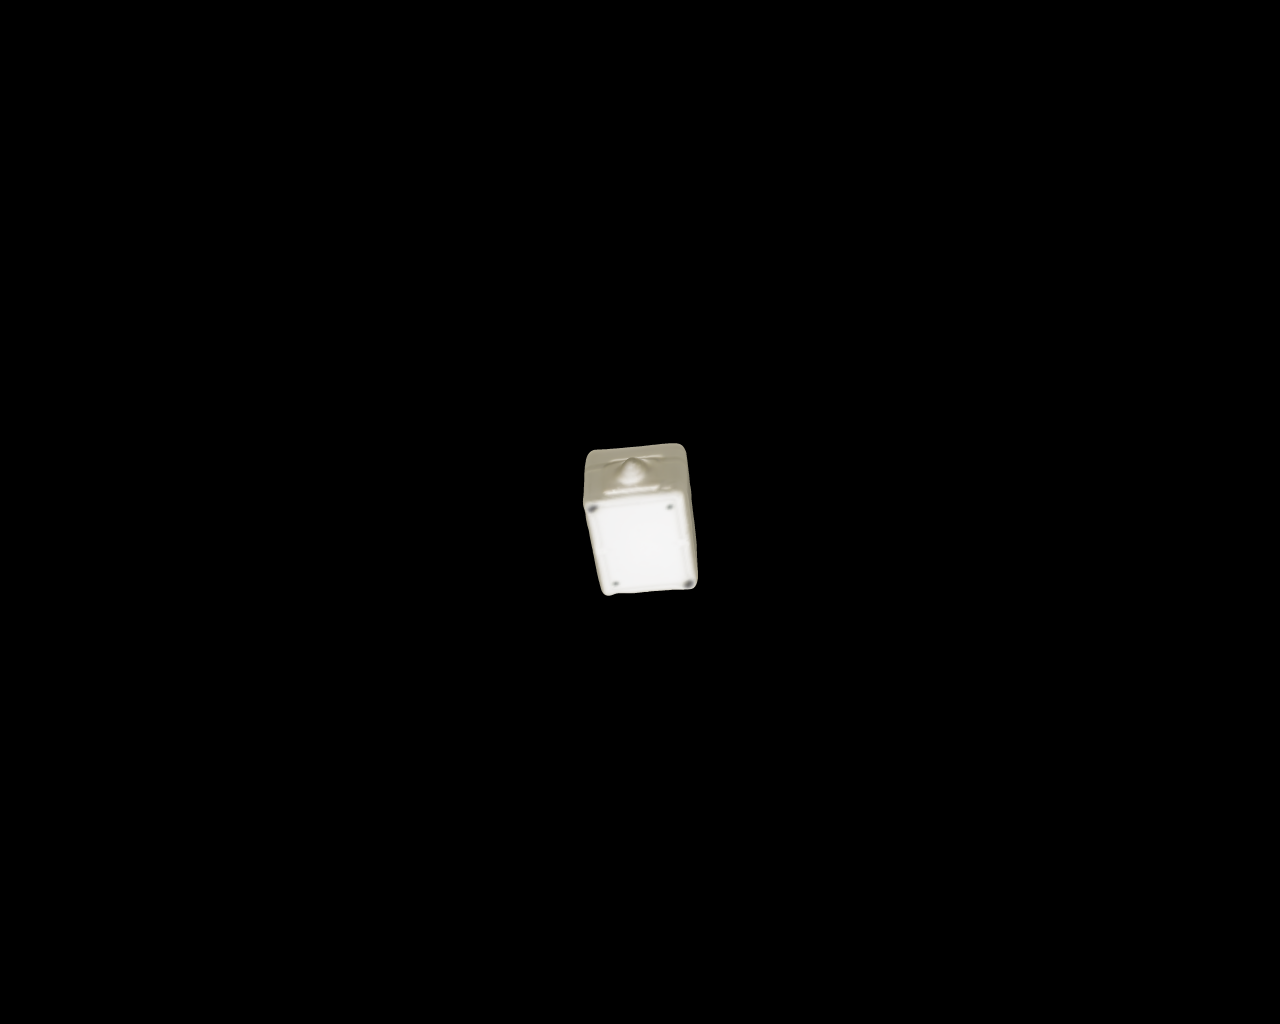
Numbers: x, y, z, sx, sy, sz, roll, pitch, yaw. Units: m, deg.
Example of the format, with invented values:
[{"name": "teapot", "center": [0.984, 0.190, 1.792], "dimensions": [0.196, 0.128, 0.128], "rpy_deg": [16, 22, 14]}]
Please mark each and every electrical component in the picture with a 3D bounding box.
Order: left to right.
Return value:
[{"name": "electrical component", "center": [0.001, -0.003, 0.650], "dimensions": [0.062, 0.096, 0.061], "rpy_deg": [-5, 39, 5]}]
